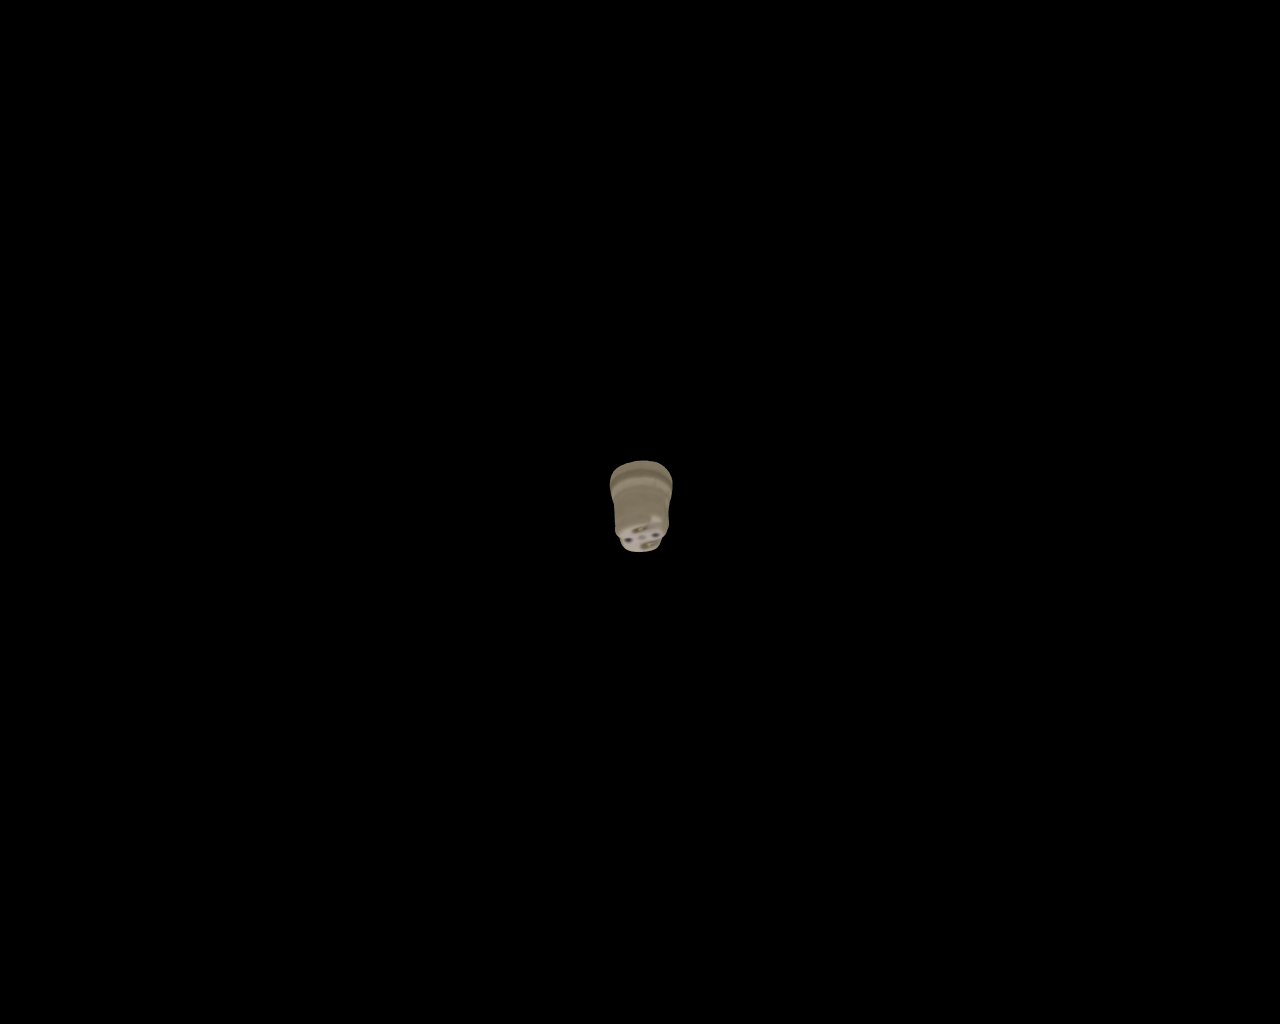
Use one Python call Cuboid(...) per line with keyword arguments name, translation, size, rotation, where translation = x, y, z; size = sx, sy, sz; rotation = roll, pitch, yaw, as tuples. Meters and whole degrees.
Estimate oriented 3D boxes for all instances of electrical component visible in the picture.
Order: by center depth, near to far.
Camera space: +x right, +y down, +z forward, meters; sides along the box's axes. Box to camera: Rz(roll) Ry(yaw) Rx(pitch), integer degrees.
Cuboid(name="electrical component", translation=(0.001, -0.003, 0.650), size=(0.040, 0.046, 0.040), rotation=(0, -35, 0))
